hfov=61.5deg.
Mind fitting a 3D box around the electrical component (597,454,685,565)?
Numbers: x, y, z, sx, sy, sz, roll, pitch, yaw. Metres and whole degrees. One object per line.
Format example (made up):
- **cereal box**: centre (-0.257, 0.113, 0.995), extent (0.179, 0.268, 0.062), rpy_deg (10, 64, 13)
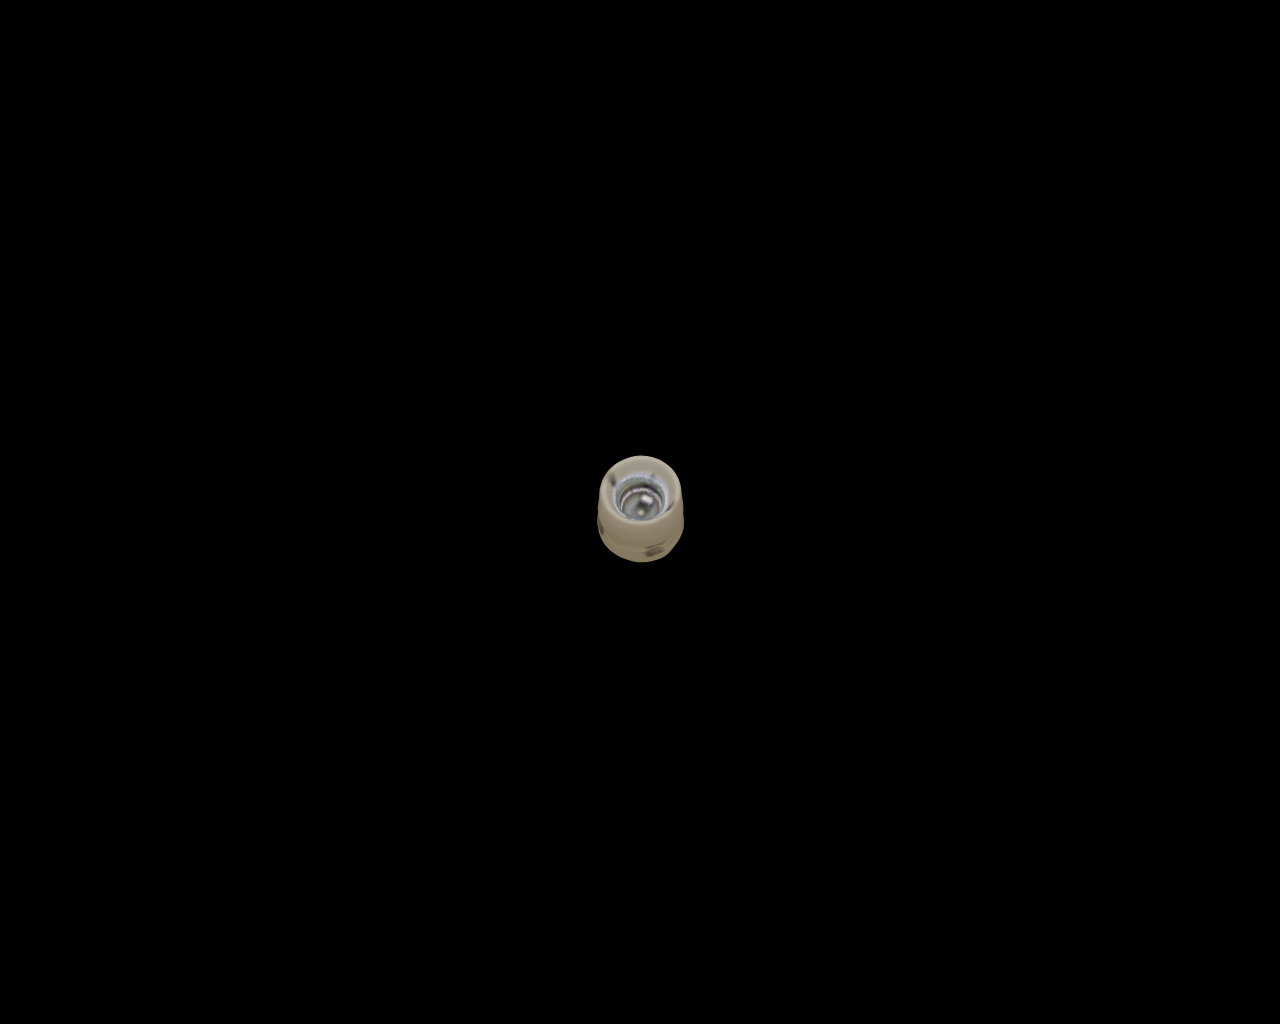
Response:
- **electrical component**: centre (0.001, -0.003, 0.650), extent (0.055, 0.055, 0.047), rpy_deg (0, -28, 0)
